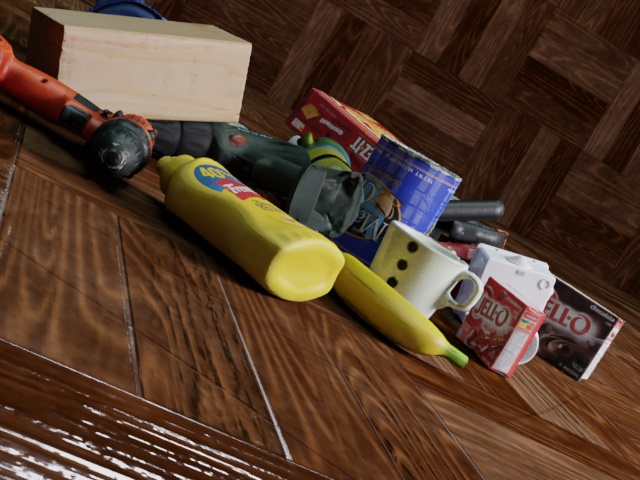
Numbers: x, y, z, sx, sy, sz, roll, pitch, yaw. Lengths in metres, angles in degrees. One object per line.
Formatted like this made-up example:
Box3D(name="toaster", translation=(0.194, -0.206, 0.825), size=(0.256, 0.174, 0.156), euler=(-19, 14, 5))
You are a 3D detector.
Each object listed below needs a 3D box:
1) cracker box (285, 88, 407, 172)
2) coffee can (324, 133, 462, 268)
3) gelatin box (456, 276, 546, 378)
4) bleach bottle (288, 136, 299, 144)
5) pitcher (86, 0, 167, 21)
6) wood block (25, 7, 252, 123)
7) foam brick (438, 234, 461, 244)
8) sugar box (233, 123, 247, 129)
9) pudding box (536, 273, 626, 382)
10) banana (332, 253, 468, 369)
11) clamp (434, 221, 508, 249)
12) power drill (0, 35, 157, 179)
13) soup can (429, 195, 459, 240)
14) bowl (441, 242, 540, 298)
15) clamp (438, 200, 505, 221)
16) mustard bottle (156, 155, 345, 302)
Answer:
Box3D(name="cracker box", translation=(0.063, -0.128, 1.504), size=(0.164, 0.072, 0.213), euler=(41, 10, 16))
Box3D(name="coffee can", translation=(0.078, -0.032, 1.182), size=(0.103, 0.140, 0.103), euler=(29, 9, -5))
Box3D(name="gelatin box", translation=(0.178, 0.085, 1.062), size=(0.030, 0.073, 0.089), euler=(25, 10, -22))
Box3D(name="bleach bottle", translation=(0.026, -0.067, 1.489), size=(0.102, 0.068, 0.251), euler=(26, 12, -31))
Box3D(name="pitcher", translation=(-0.215, -0.226, 1.330), size=(0.145, 0.149, 0.242), euler=(29, 7, 4))
Box3D(name="wood block", translation=(-0.186, -0.177, 1.094), size=(0.205, 0.090, 0.091), euler=(-2, 22, -36))
Box3D(name="foam brick", translation=(0.191, 0.035, 1.462), size=(0.078, 0.053, 0.051), euler=(29, 9, -8))
Box3D(name="sugar box", translation=(-0.095, -0.121, 1.448), size=(0.093, 0.048, 0.176), euler=(21, 13, -47))
Box3D(name="pudding box", translation=(0.293, 0.103, 1.281), size=(0.114, 0.090, 0.039), euler=(35, 9, 27))
Box3D(name="banana", translation=(0.048, 0.054, 0.950), size=(0.198, 0.037, 0.069), euler=(40, -4, 46))
Box3D(name="clamp", translation=(0.184, -0.017, 1.438), size=(0.120, 0.039, 0.171), euler=(31, 10, 40))
Box3D(name="power drill", translation=(-0.231, -0.115, 0.930), size=(0.187, 0.057, 0.184), euler=(31, 5, -9))
Box3D(name="soup can", translation=(0.143, -0.028, 1.501), size=(0.068, 0.102, 0.068), euler=(29, 9, -5))
Box3D(name="bowl", translation=(0.185, 0.041, 1.306), size=(0.162, 0.055, 0.162), euler=(7, 7, -1))
Box3D(name="clamp", translation=(0.103, -0.041, 1.332), size=(0.209, 0.036, 0.165), euler=(-11, 20, -38))
Box3D(name="mustard bottle", translation=(-0.074, -0.020, 0.891), size=(0.192, 0.058, 0.096), euler=(35, 14, 34))
